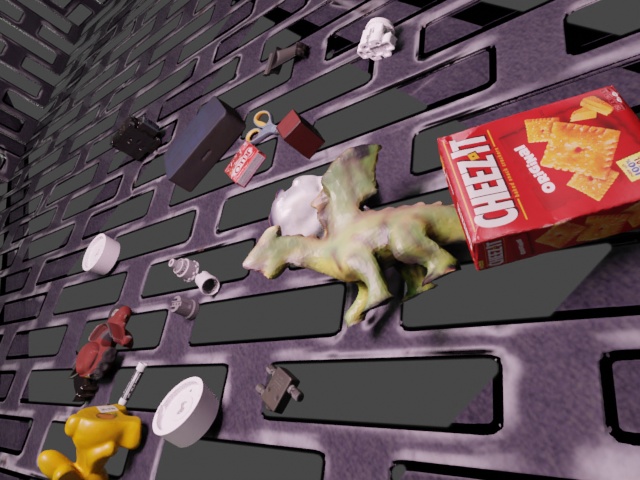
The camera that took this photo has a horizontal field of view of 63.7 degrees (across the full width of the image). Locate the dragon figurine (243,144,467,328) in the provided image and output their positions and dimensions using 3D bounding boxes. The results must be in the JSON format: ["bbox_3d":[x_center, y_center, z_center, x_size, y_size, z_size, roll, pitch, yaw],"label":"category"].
[{"bbox_3d":[0.084,-0.033,0.703,0.409,0.121,0.246,-28,68,8],"label":"dragon figurine"}]

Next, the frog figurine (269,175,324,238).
[{"bbox_3d":[0.003,-0.043,0.845,0.158,0.123,0.138,-16,87,28],"label":"frog figurine"}]
